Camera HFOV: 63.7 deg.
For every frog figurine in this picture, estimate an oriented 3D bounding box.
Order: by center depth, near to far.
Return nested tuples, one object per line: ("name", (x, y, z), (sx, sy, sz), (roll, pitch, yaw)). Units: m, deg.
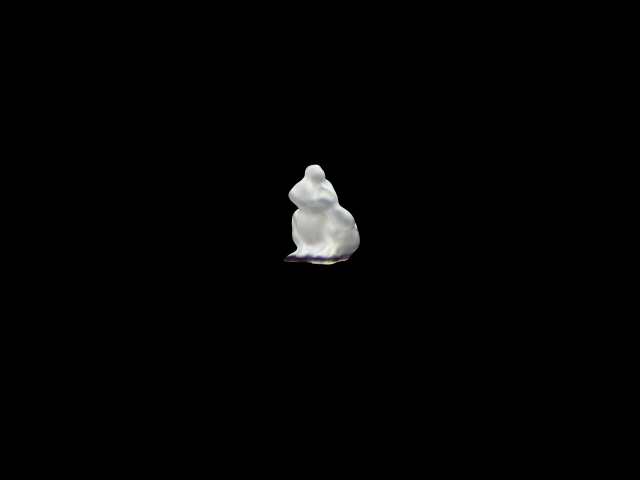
("frog figurine", (0.003, -0.043, 0.850), (0.123, 0.159, 0.137), (0, 1, -25))
